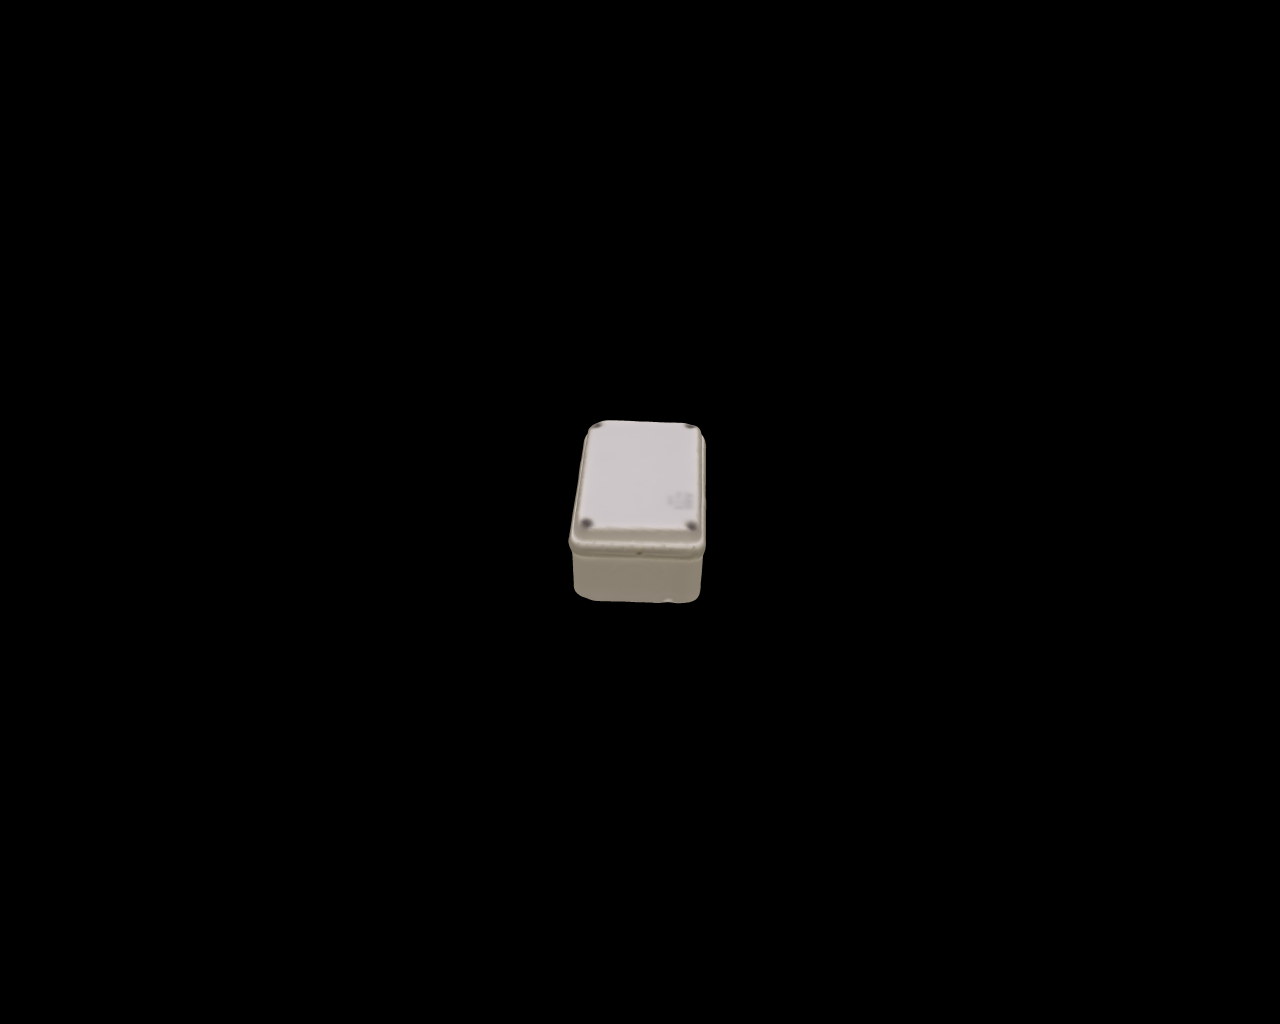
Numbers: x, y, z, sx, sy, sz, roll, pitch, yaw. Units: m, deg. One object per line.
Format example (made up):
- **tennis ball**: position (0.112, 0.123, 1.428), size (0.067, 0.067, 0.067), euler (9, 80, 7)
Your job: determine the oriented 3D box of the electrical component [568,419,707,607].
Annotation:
- **electrical component**: position (0.001, -0.003, 0.650), size (0.078, 0.057, 0.113), euler (2, 40, 2)
